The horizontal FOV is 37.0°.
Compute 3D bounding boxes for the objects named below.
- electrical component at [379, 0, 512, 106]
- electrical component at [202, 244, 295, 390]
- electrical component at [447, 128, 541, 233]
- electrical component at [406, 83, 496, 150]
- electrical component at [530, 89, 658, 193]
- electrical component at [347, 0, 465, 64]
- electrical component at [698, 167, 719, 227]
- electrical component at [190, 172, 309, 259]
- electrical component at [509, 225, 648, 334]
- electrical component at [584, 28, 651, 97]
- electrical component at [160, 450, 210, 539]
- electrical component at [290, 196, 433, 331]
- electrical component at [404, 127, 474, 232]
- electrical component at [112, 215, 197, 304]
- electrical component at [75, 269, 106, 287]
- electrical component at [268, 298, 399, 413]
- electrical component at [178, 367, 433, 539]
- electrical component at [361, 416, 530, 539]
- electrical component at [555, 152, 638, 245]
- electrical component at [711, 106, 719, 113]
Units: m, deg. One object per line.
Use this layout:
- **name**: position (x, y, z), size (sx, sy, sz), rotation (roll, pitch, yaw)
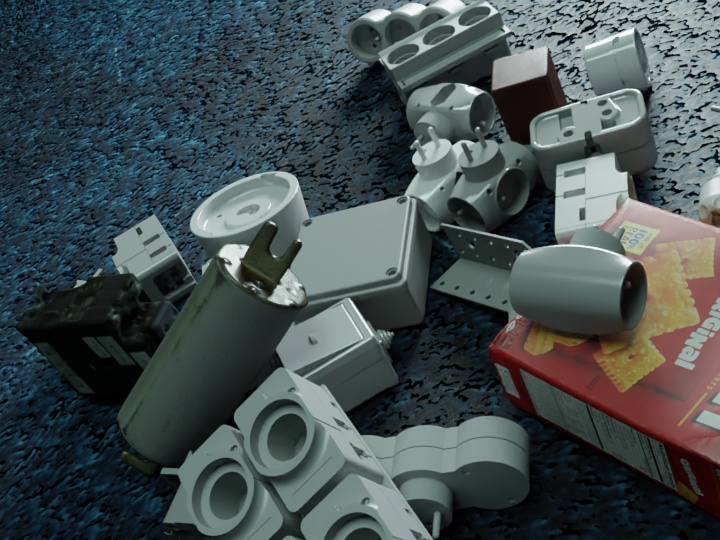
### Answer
- **electrical component**: position (0.090, -0.216, 1.098), size (0.121, 0.063, 0.078), rotation (-28, 37, 1)
- **electrical component**: position (-0.099, 0.038, 0.917), size (0.079, 0.063, 0.121), rotation (-23, 37, 7)
- **electrical component**: position (0.108, -0.083, 0.916), size (0.077, 0.079, 0.044), rotation (-45, 36, -22)
- **electrical component**: position (0.078, -0.140, 1.032), size (0.077, 0.043, 0.079), rotation (12, 52, 41)
- **electrical component**: position (0.197, -0.104, 0.900), size (0.095, 0.059, 0.053), rotation (-14, 39, 18)
- **electrical component**: position (0.061, -0.269, 1.190), size (0.138, 0.052, 0.074), rotation (-1, 25, 32)
- **electrical component**: position (0.275, -0.057, 0.816), size (0.035, 0.035, 0.061), rotation (-7, 39, 26)
- **electrical component**: position (-0.097, -0.037, 1.004), size (0.108, 0.060, 0.108), rotation (-17, 30, 10)
- **electrical component**: position (0.148, -0.001, 0.699), size (0.077, 0.043, 0.079), rotation (7, 50, 37)
- **electrical component**: position (0.235, -0.187, 0.981), size (0.047, 0.055, 0.055), rotation (-13, 39, 25)
- **electrical component**: position (-0.109, 0.170, 0.785), size (0.081, 0.042, 0.063), rotation (-4, 45, 30)
- **electrical component**: position (0.000, 0.000, 0.905), size (0.109, 0.056, 0.108), rotation (-12, 40, 20)
- **electrical component**: position (0.071, -0.088, 0.945), size (0.077, 0.079, 0.043), rotation (-45, 35, -21)
- **electrical component**: position (-0.202, -0.004, 1.044), size (0.056, 0.050, 0.089), rotation (-32, 37, -6)
- **electrical component**: position (-0.252, 0.043, 1.028), size (0.064, 0.042, 0.081), rotation (7, 50, 33)
- **electrical component**: position (-0.019, 0.067, 0.834), size (0.096, 0.061, 0.061), rotation (-30, 37, -3)
- **electrical component**: position (-0.031, 0.162, 0.670), size (0.105, 0.060, 0.186), rotation (-45, 51, 8)
- **electrical component**: position (0.044, 0.146, 0.708), size (0.138, 0.052, 0.073), rotation (-12, 40, 20)
- **electrical component**: position (0.188, -0.045, 0.844), size (0.056, 0.050, 0.089), rotation (-11, 40, 21)
- **electrical component**: position (0.321, -0.129, 0.864), size (0.077, 0.043, 0.079), rotation (-43, 39, -19)
